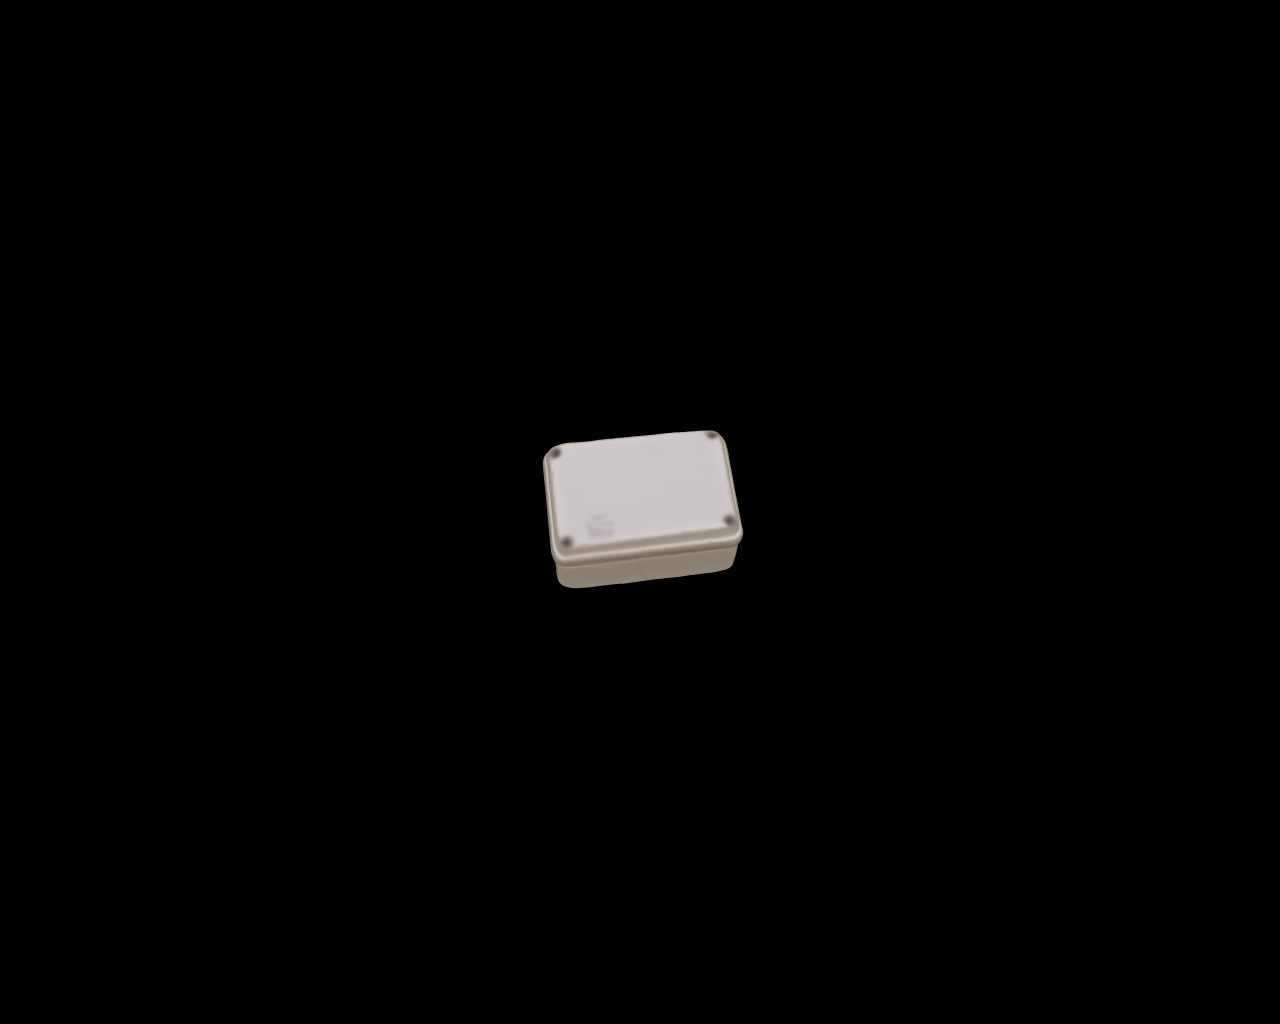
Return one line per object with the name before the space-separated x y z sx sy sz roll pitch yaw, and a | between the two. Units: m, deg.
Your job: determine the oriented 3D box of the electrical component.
electrical component | 0.001 -0.003 0.650 0.113 0.078 0.057 -6 -27 -3
